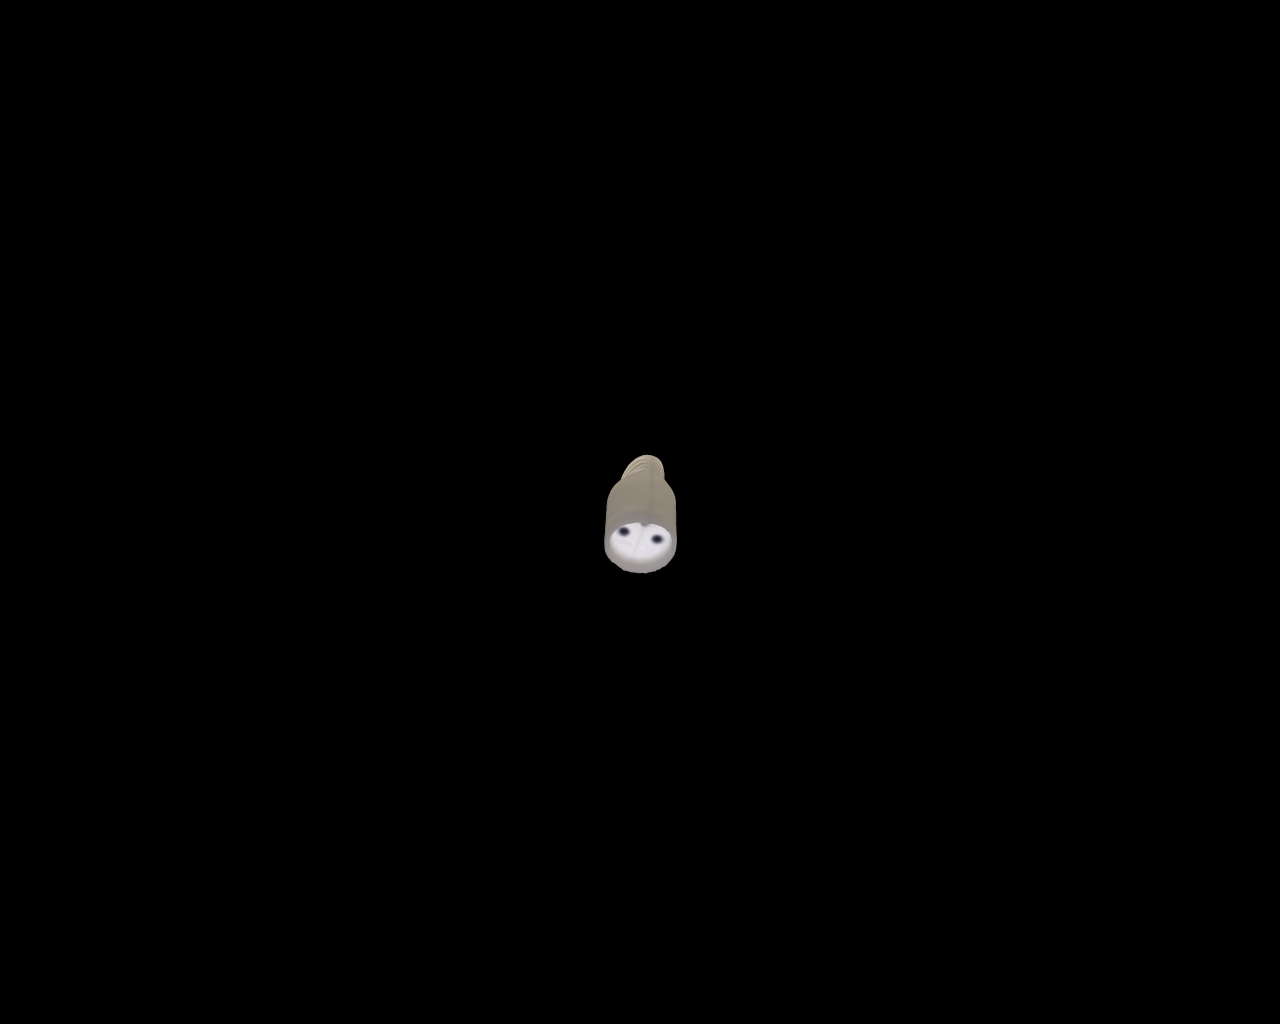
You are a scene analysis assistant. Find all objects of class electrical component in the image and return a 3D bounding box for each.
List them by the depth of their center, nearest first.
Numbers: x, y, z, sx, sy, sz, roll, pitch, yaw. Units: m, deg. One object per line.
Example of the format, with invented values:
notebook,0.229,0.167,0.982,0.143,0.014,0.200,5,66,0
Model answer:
electrical component,0.001,-0.003,0.650,0.043,0.043,0.081,0,37,0
